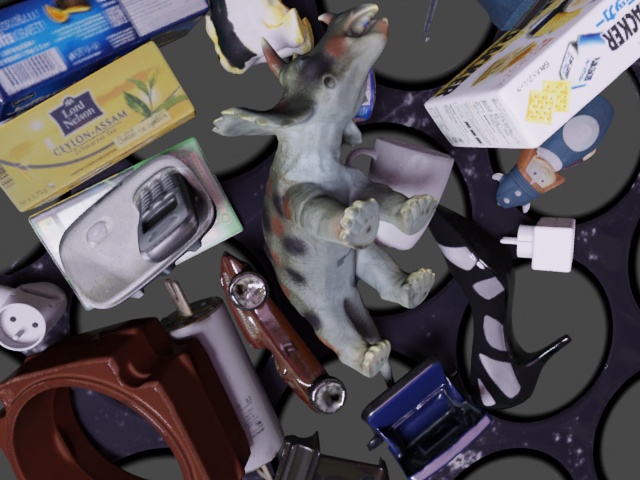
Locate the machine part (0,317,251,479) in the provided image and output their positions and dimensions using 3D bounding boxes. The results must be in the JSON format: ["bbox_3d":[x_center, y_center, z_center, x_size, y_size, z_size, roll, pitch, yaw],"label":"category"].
[{"bbox_3d":[-0.184,0.185,0.498,0.202,0.087,0.200,-17,104,17],"label":"machine part"}]

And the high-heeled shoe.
[{"bbox_3d":[0.168,0.082,0.619,0.249,0.086,0.145,48,119,2],"label":"high-heeled shoe"}]

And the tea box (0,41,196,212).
[{"bbox_3d":[-0.200,-0.100,0.480,0.170,0.098,0.068,-33,106,-7],"label":"tea box"}]

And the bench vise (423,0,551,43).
[{"bbox_3d":[0.178,-0.330,0.518,0.224,0.129,0.240,-24,83,3],"label":"bench vise"}]

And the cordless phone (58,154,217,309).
[{"bbox_3d":[-0.152,0.006,0.448,0.146,0.184,0.088,-40,112,-3],"label":"cordless phone"}]

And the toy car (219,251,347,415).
[{"bbox_3d":[-0.044,0.099,0.550,0.053,0.089,0.202,-38,106,-8],"label":"toy car"}]

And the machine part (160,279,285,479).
[{"bbox_3d":[-0.101,0.149,0.552,0.079,0.079,0.243,-23,102,-7],"label":"machine part"}]

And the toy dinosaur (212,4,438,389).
[{"bbox_3d":[0.003,0.000,0.516,0.131,0.192,0.404,-31,138,-30],"label":"toy dinosaur"}]

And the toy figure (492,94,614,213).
[{"bbox_3d":[0.258,-0.096,0.601,0.154,0.057,0.064,-47,66,0],"label":"toy figure"}]

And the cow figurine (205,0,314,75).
[{"bbox_3d":[-0.072,-0.246,0.498,0.098,0.068,0.167,-14,102,14],"label":"cow figurine"}]

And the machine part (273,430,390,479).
[{"bbox_3d":[0.016,0.270,0.620,0.139,0.039,0.084,18,90,-13],"label":"machine part"}]

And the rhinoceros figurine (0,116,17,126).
[{"bbox_3d":[-0.323,-0.132,0.461,0.190,0.073,0.112,-28,103,-6],"label":"rhinoceros figurine"}]

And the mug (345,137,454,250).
[{"bbox_3d":[0.074,-0.047,0.557,0.109,0.081,0.107,7,106,-19],"label":"mug"}]

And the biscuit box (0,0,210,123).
[{"bbox_3d":[-0.192,-0.172,0.446,0.203,0.063,0.059,-40,108,-31],"label":"biscuit box"}]

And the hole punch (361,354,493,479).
[{"bbox_3d":[0.119,0.200,0.583,0.142,0.092,0.115,-40,148,-6],"label":"hole punch"}]
